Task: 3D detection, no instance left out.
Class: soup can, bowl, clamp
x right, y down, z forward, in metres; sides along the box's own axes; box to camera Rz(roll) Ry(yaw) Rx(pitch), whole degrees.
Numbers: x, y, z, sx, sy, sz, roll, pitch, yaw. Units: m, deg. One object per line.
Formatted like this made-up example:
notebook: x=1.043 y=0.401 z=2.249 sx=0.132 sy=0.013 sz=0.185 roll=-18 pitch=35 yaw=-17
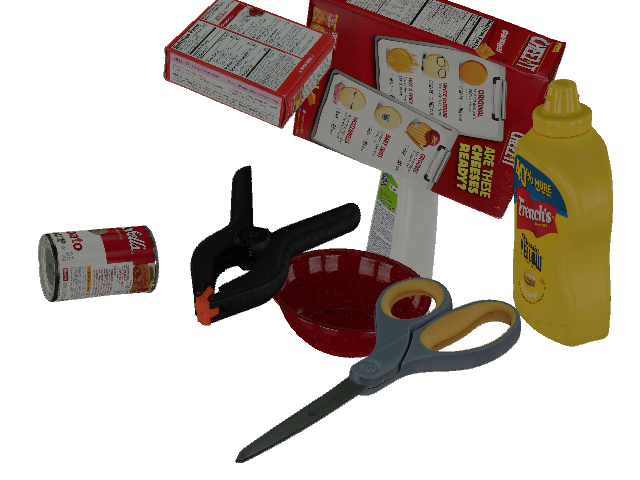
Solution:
soup can: x=-0.218 y=0.023 z=1.043 sx=0.102 sy=0.068 sz=0.069 roll=-5 pitch=2 yaw=-28
bowl: x=0.028 y=0.069 z=1.064 sx=0.162 sy=0.055 sz=0.162 roll=4 pitch=28 yaw=-2
clamp: x=-0.060 y=0.000 z=0.881 sx=0.120 sy=0.039 sz=0.171 roll=23 pitch=46 yaw=30

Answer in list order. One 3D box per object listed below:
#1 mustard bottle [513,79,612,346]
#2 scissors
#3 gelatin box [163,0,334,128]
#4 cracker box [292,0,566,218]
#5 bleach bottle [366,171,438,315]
mustard bottle: x=0.176 y=-0.025 z=0.782 sx=0.058 sy=0.192 sz=0.096 roll=-12 pitch=28 yaw=-12
scissors: x=0.023 y=0.066 z=0.614 sx=0.201 sy=0.016 sz=0.096 roll=-17 pitch=33 yaw=-24
gelatin box: x=-0.046 y=-0.118 z=0.694 sx=0.089 sy=0.030 sz=0.073 roll=23 pitch=49 yaw=13
cracker box: x=0.090 y=-0.133 z=0.947 sx=0.214 sy=0.164 sz=0.072 roll=22 pitch=49 yaw=12
bleach bottle: x=0.100 y=-0.031 z=1.229 sx=0.068 sy=0.251 sz=0.103 roll=-2 pitch=21 yaw=-24
